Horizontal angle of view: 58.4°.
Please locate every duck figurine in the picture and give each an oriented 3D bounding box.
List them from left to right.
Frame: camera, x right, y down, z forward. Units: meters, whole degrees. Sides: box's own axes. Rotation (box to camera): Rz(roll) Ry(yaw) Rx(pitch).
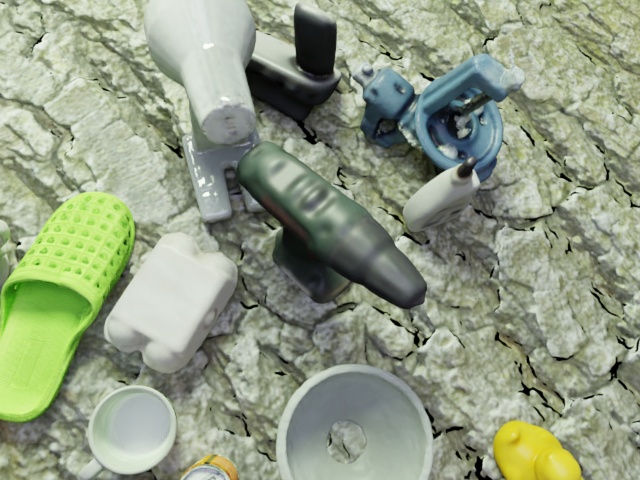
[{"bbox_3d":[0.248,0.248,0.634,0.104,0.086,0.077,43,75,8],"label":"duck figurine"}]

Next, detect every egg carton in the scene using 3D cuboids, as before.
[{"bbox_3d":[-0.166,0.070,0.654,0.107,0.069,0.150,28,73,3],"label":"egg carton"}]

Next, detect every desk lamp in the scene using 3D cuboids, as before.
[{"bbox_3d":[-0.113,-0.152,0.648,0.118,0.213,0.203,-15,76,-9],"label":"desk lamp"}]

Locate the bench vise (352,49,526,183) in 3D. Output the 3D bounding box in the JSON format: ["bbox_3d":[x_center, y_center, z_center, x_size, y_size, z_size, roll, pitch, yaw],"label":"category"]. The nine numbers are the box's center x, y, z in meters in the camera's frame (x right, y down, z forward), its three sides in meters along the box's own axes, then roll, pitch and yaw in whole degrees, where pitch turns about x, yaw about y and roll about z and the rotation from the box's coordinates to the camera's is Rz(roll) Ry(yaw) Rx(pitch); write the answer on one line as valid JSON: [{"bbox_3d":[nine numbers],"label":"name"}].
[{"bbox_3d":[0.133,-0.152,0.669,0.207,0.219,0.121,14,73,-1],"label":"bench vise"}]

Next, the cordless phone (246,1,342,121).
[{"bbox_3d":[-0.042,-0.242,0.696,0.147,0.185,0.094,24,73,2],"label":"cordless phone"}]

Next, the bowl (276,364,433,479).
[{"bbox_3d":[0.035,0.222,0.626,0.167,0.074,0.167,2,74,-5],"label":"bowl"}]

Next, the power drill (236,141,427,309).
[{"bbox_3d":[0.006,0.002,0.618,0.229,0.208,0.076,43,75,8],"label":"power drill"}]

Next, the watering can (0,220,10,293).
[{"bbox_3d":[-0.414,0.017,0.580,0.101,0.194,0.173,44,75,8],"label":"watering can"}]

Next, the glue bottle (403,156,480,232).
[{"bbox_3d":[0.150,-0.057,0.667,0.078,0.173,0.037,-18,76,-10],"label":"glue bottle"}]
